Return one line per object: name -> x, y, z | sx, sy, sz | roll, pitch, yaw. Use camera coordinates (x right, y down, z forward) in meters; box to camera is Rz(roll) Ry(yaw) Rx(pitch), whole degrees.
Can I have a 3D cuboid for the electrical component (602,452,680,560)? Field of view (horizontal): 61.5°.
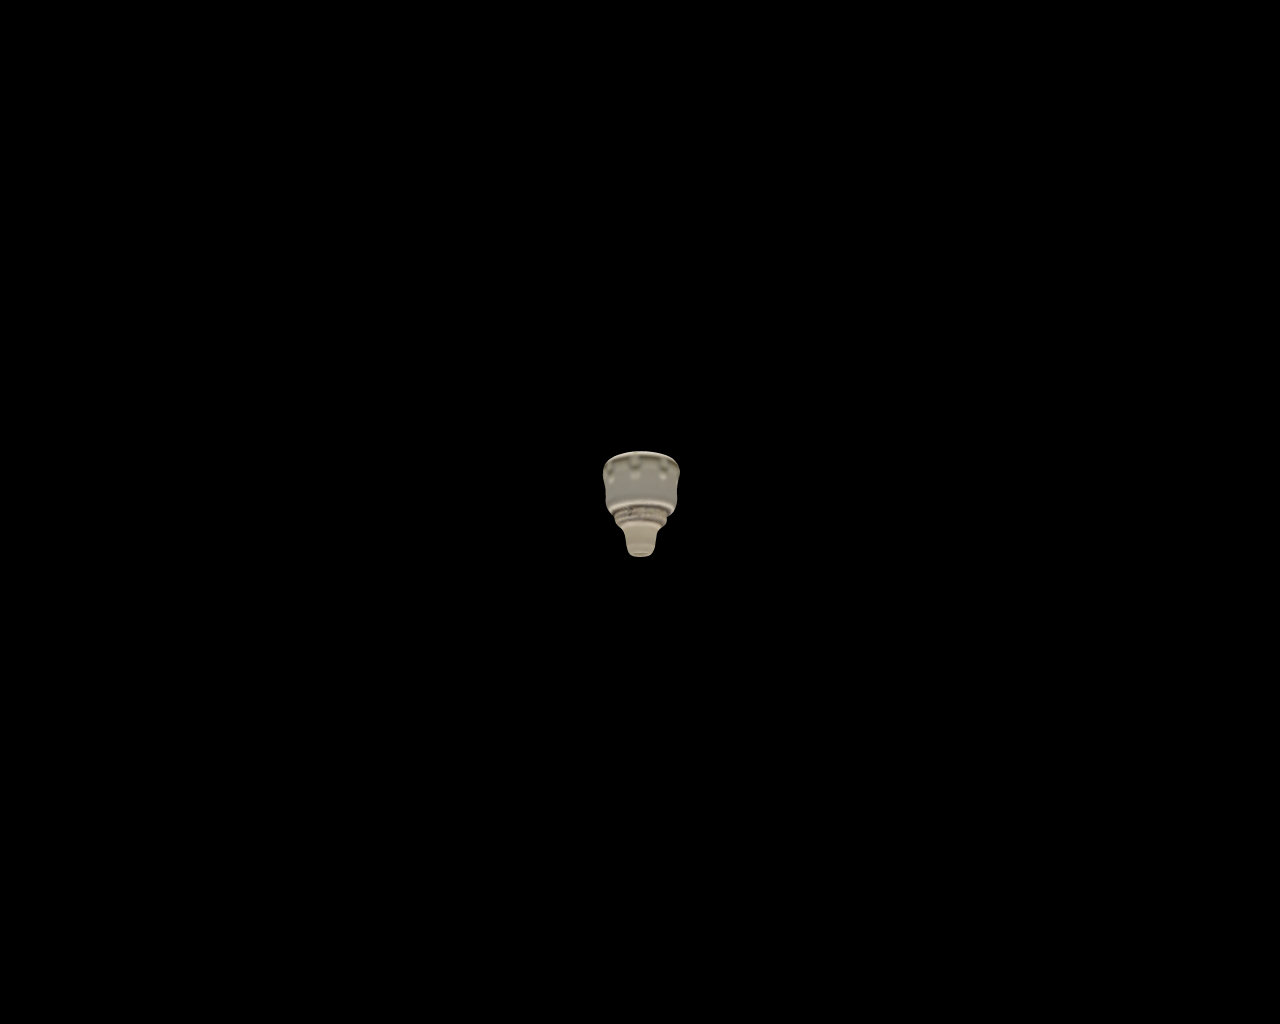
electrical component -> 0.001, -0.003, 0.650 | 0.048, 0.062, 0.048 | 0, -18, 0
